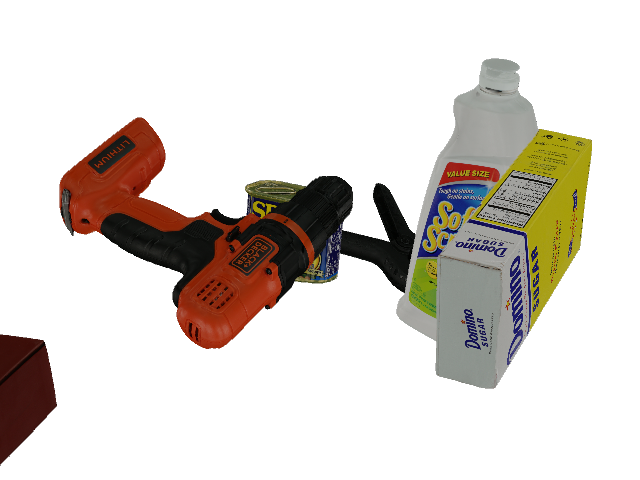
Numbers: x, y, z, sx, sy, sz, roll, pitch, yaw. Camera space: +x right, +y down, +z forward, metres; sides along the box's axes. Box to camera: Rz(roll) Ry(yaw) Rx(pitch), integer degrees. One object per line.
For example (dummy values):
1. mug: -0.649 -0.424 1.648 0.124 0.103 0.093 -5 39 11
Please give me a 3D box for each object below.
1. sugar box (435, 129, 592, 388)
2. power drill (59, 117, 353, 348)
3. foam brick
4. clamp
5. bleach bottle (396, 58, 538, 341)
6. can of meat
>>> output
1. sugar box: 0.128 0.008 0.689 0.048 0.093 0.176 13 37 23
2. power drill: -0.090 -0.022 0.819 0.188 0.057 0.184 30 52 21
3. foam brick: -0.213 0.101 0.678 0.053 0.051 0.078 6 29 22
4. clamp: 0.084 0.015 1.246 0.164 0.036 0.210 -22 52 -39
5. bleach bottle: 0.126 -0.031 0.892 0.103 0.251 0.067 28 38 35
6. can of meat: -0.027 -0.008 1.067 0.102 0.084 0.057 13 19 24
